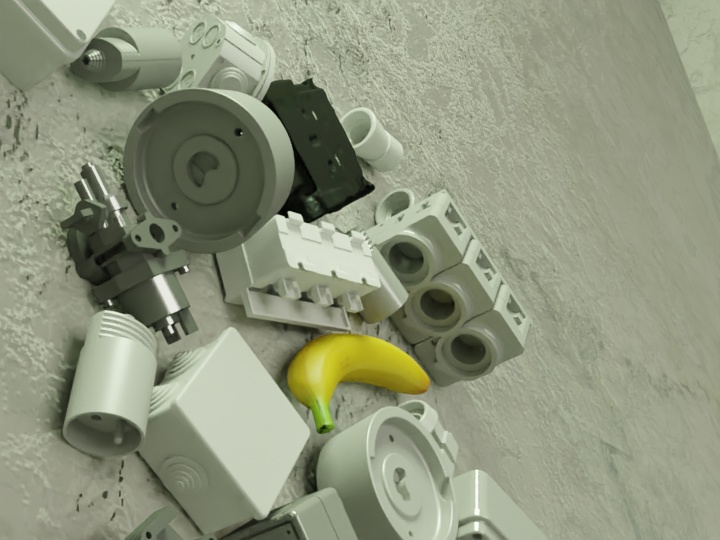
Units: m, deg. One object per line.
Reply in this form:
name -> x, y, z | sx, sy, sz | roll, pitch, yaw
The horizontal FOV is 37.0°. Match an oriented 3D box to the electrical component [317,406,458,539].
electrical component -> 0.014, 0.157, 0.754 | 0.108, 0.060, 0.108 | 41, 35, -36

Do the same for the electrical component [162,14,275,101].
electrical component -> -0.105, -0.145, 0.798 | 0.051, 0.080, 0.080 | 31, 41, -38

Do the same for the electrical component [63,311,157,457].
electrical component -> -0.136, 0.058, 0.600 | 0.043, 0.043, 0.081 | 41, 34, -35

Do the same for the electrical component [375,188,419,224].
electrical component -> 0.048, -0.044, 1.010 | 0.055, 0.045, 0.045 | 38, 36, -40

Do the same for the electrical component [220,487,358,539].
electrical component -> -0.030, 0.188, 0.648 | 0.061, 0.062, 0.096 | -15, 79, -62

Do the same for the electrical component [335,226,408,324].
electrical component -> 0.000, 0.000, 0.889 | 0.081, 0.043, 0.043 | 55, 28, -15

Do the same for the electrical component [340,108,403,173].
electrical component -> 0.012, -0.120, 1.021 | 0.065, 0.044, 0.044 | 33, 39, -51

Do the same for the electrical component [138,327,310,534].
electrical component -> -0.085, 0.097, 0.648 | 0.099, 0.048, 0.099 | 55, 28, -14

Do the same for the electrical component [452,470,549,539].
electrical component -> 0.090, 0.215, 0.816 | 0.113, 0.078, 0.057 | 48, 28, -26

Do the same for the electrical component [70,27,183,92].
electrical component -> -0.162, -0.144, 0.736 | 0.043, 0.043, 0.081 | 63, 27, 1

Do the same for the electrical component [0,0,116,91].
electrical component -> -0.214, -0.179, 0.662 | 0.113, 0.057, 0.078 | 48, 31, -26

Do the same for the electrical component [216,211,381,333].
electrical component -> -0.043, -0.001, 0.795 | 0.121, 0.063, 0.078 | 14, 54, -56

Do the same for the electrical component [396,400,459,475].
electrical component -> 0.047, 0.137, 0.847 | 0.055, 0.048, 0.066 | 60, 26, -22

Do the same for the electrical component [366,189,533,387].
electrical component -> 0.072, 0.020, 0.946 | 0.150, 0.089, 0.061 | 55, 28, -15

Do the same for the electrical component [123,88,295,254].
electrical component -> -0.096, -0.070, 0.721 | 0.108, 0.108, 0.060 | 61, 21, -4
